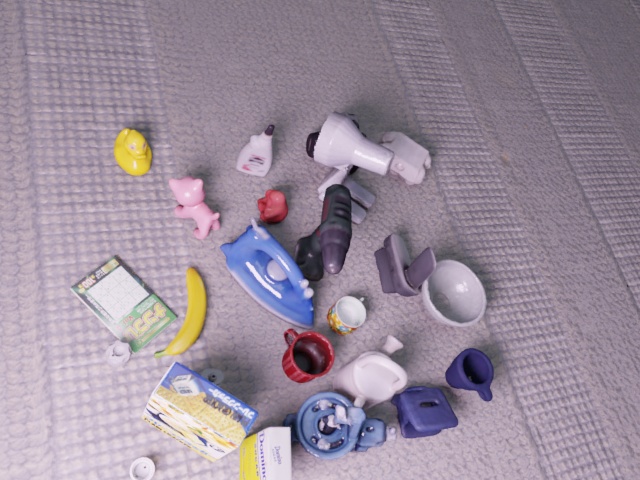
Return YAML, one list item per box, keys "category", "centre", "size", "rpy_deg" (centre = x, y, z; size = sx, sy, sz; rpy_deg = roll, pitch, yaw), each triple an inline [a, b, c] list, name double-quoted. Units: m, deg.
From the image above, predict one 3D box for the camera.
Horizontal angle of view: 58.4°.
- category: "camera"
  centre: [0.038, -0.251, 1.423]
  size: [0.137, 0.100, 0.143]
  rpy_deg: [1, 64, -23]

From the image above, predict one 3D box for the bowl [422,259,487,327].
- category: "bowl"
  centre: [0.303, 0.135, 1.351]
  size: [0.168, 0.074, 0.167]
  rpy_deg: [10, 61, -18]

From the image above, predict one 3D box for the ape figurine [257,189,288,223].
- category: "ape figurine"
  centre: [-0.102, -0.081, 1.281]
  size: [0.076, 0.092, 0.078]
  rpy_deg: [32, 56, -4]

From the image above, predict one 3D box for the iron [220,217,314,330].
- category: "iron"
  centre: [-0.081, 0.067, 1.183]
  size: [0.258, 0.141, 0.119]
  rpy_deg: [46, 57, 5]

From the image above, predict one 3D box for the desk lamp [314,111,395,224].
- category: "desk lamp"
  centre: [0.070, -0.172, 1.328]
  size: [0.203, 0.213, 0.118]
  rpy_deg: [34, 56, -4]

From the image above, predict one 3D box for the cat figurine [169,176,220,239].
- category: "cat figurine"
  centre: [-0.258, -0.080, 1.199]
  size: [0.128, 0.117, 0.067]
  rpy_deg: [44, 56, 3]

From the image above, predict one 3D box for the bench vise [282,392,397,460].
- category: "bench vise"
  centre: [0.054, 0.331, 1.057]
  size: [0.208, 0.219, 0.121]
  rpy_deg: [-5, 66, -25]

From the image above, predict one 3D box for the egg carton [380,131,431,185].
- category: "egg carton"
  centre: [0.217, -0.214, 1.499]
  size: [0.150, 0.069, 0.107]
  rpy_deg: [33, 56, -4]

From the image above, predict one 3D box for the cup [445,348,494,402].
- category: "cup"
  centre: [0.326, 0.306, 1.261]
  size: [0.092, 0.094, 0.117]
  rpy_deg: [-19, 73, -29]

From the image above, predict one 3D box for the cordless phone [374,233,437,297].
- category: "cordless phone"
  centre: [0.207, 0.039, 1.294]
  size: [0.094, 0.185, 0.147]
  rpy_deg: [-5, 66, -25]

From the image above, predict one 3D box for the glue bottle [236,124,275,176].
- category: "glue bottle"
  centre: [-0.133, -0.206, 1.284]
  size: [0.078, 0.173, 0.037]
  rpy_deg: [9, 61, -18]

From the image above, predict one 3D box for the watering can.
- category: "watering can"
  centre: [0.106, 0.264, 1.130]
  size: [0.101, 0.193, 0.173]
  rpy_deg: [19, 59, -13]

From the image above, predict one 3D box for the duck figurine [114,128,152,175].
- category: "duck figurine"
  centre: [-0.397, -0.201, 1.222]
  size: [0.078, 0.086, 0.104]
  rpy_deg: [-17, 72, -29]

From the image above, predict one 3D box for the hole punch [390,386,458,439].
- category: "hole punch"
  centre: [0.217, 0.354, 1.192]
  size: [0.109, 0.091, 0.101]
  rpy_deg: [0, 64, -23]

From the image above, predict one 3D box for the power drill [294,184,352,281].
- category: "power drill"
  centre: [0.011, 0.004, 1.215]
  size: [0.076, 0.208, 0.229]
  rpy_deg: [16, 59, -14]
